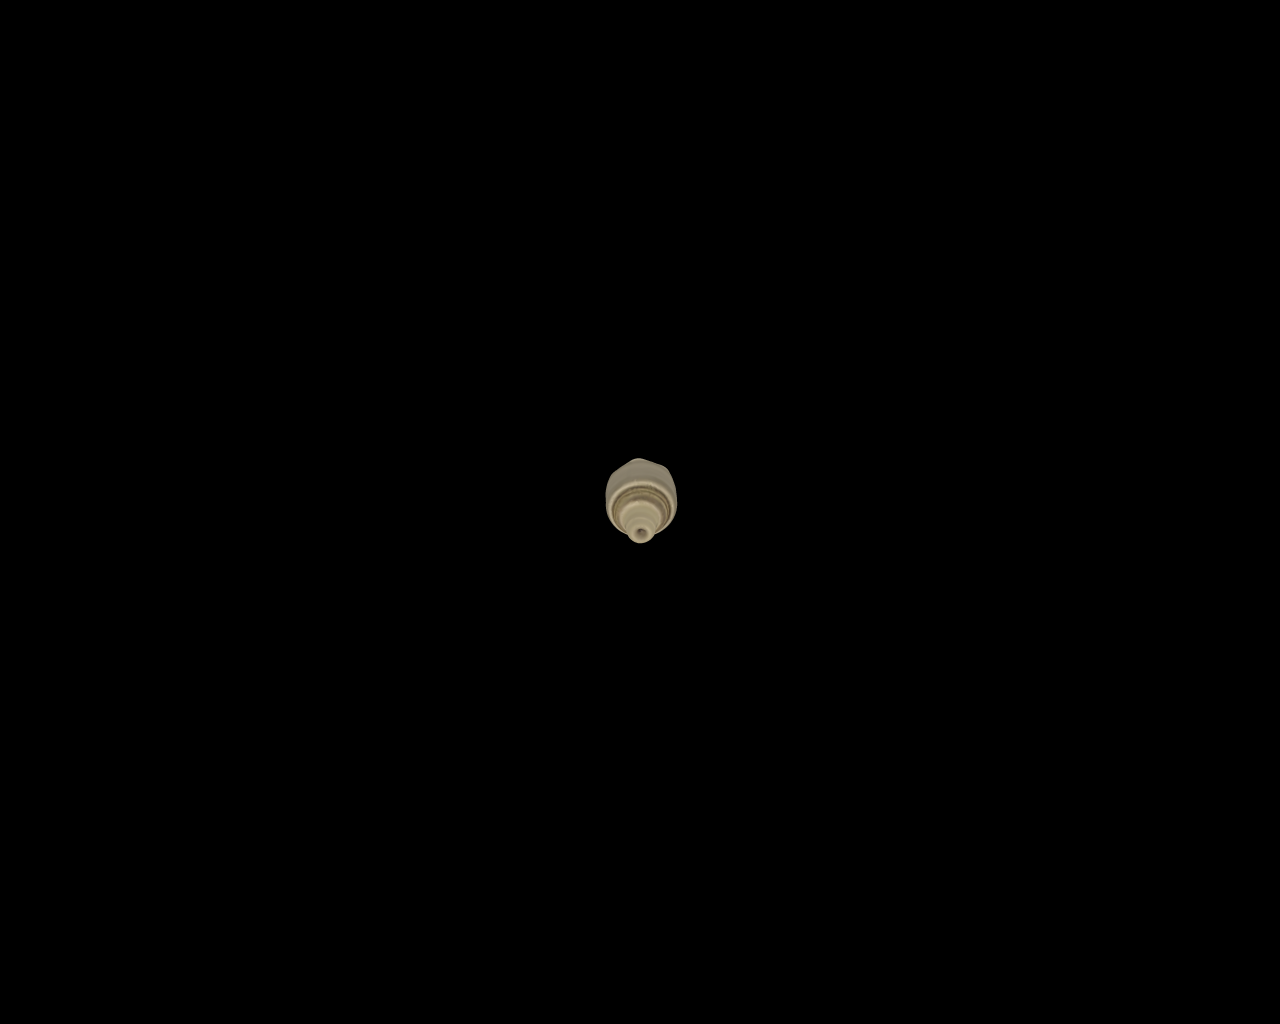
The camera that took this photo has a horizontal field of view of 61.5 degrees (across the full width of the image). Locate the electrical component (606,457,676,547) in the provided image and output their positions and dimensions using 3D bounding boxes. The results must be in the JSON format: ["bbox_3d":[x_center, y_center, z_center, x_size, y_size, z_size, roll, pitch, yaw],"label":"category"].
[{"bbox_3d":[0.001,-0.003,0.650,0.043,0.043,0.062,0,31,0],"label":"electrical component"}]
